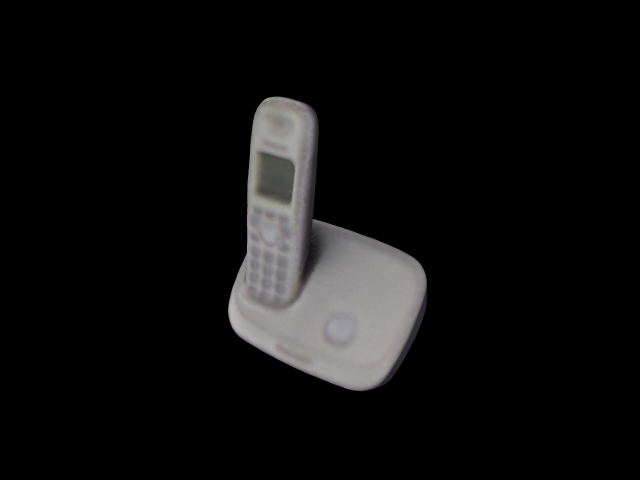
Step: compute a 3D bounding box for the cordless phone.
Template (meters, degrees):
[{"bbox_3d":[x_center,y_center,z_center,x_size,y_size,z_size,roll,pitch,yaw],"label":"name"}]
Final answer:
[{"bbox_3d":[0.004,0.001,0.400,0.147,0.185,0.094,18,36,27],"label":"cordless phone"}]
